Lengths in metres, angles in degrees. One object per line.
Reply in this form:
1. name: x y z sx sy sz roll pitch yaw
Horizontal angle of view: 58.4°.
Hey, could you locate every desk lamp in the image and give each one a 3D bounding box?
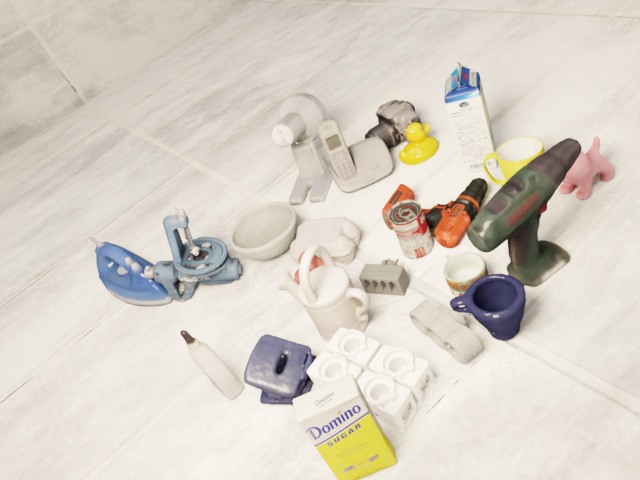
1. desk lamp: -0.043 -0.232 1.419 0.117 0.214 0.203 -8 41 24

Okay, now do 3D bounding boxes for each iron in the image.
1. iron: -0.458 0.069 1.376 0.257 0.142 0.119 16 55 42

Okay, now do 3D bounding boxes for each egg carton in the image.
1. egg carton: 0.011 0.004 1.229 0.150 0.070 0.107 -5 42 26

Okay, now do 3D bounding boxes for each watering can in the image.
1. watering can: 0.004 0.092 1.028 0.172 0.194 0.101 -13 40 18

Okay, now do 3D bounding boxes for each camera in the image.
1. camera: 0.174 -0.289 1.451 0.137 0.101 0.142 -31 37 -5

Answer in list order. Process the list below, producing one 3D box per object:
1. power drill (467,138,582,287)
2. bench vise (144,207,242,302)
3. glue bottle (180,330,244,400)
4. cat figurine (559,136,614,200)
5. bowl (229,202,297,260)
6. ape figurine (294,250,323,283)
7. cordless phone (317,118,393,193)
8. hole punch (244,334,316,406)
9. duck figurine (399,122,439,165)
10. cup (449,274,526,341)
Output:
1. power drill: 0.352 -0.032 0.952 0.230 0.209 0.075 -36 38 -11
2. bench vise: -0.303 0.038 1.254 0.207 0.220 0.121 -27 37 0
3. glue bottle: -0.202 0.215 1.024 0.077 0.173 0.037 21 58 45
4. cat figurine: 0.487 -0.142 1.076 0.128 0.118 0.067 -39 39 -15
5. bowl: -0.119 -0.008 1.318 0.167 0.075 0.167 -16 39 14
6. ape figurine: -0.018 0.059 1.164 0.077 0.092 0.076 5 48 35
7. cordless phone: 0.080 -0.215 1.350 0.147 0.185 0.094 -25 37 2
8. hole punch: -0.065 0.224 1.000 0.100 0.091 0.109 -5 43 27
9. duck figurine: 0.228 -0.237 1.368 0.104 0.086 0.077 -35 38 -11
10. cup: 0.274 0.118 0.918 0.117 0.095 0.091 -10 40 21
